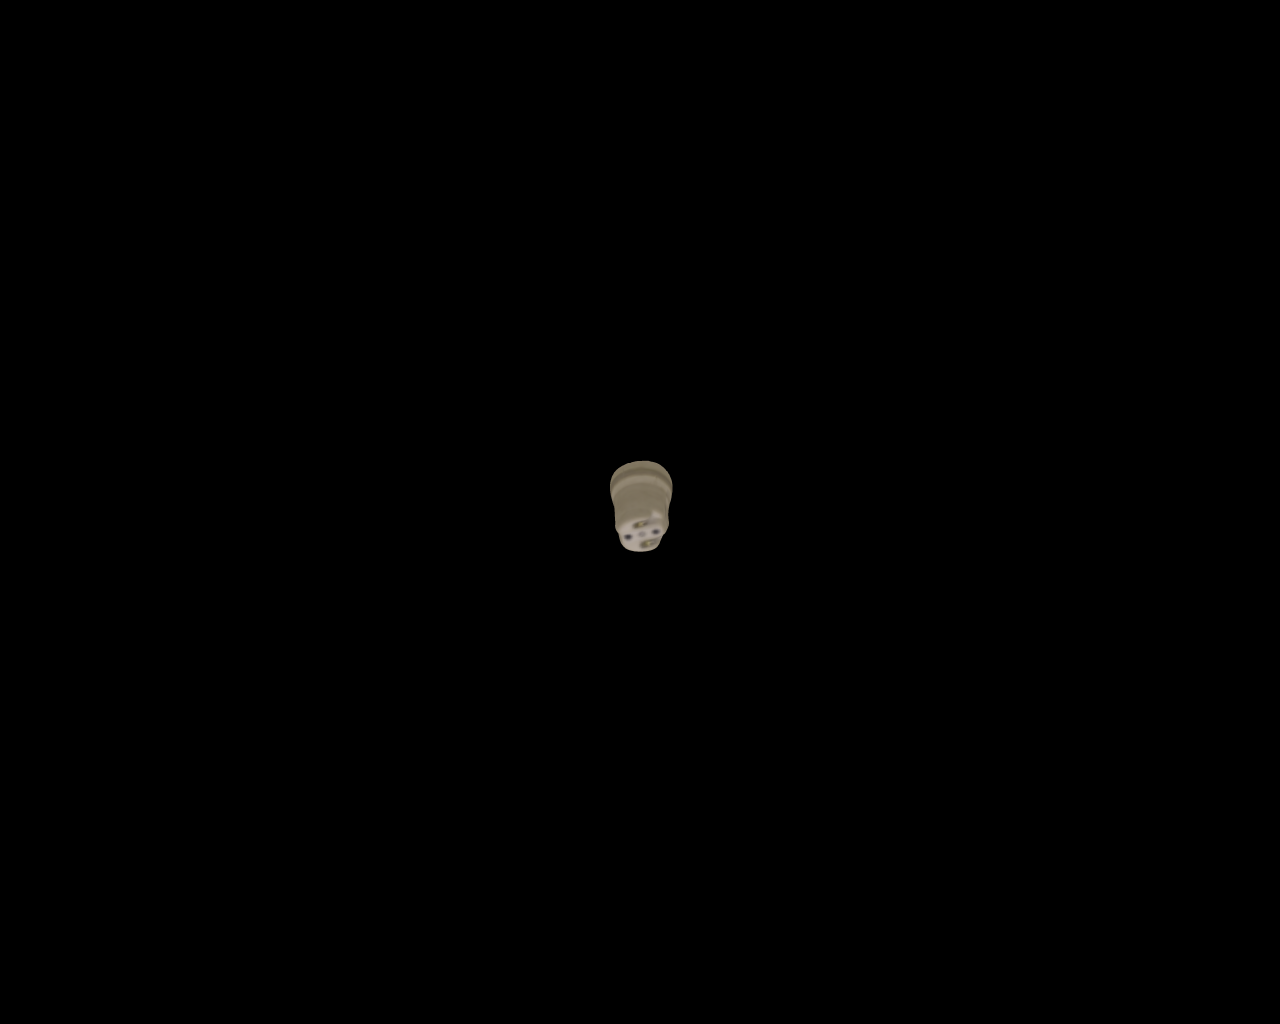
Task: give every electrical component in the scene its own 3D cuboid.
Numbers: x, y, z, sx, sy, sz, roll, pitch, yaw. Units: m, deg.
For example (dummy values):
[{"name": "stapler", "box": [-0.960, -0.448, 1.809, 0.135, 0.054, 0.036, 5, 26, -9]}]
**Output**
[{"name": "electrical component", "box": [0.001, -0.003, 0.650, 0.040, 0.046, 0.040, 0, -43, 0]}]
